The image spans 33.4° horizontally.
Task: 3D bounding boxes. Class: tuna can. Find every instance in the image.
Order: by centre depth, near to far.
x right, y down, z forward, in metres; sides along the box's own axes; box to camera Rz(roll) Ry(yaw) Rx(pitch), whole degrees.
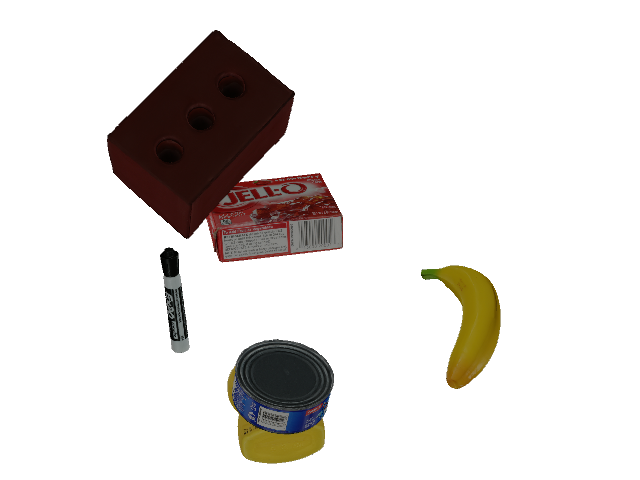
[{"bbox_3d":[-0.033,0.126,0.922,0.086,0.034,0.086,8,35,-6],"label":"tuna can"}]

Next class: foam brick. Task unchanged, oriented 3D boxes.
[{"bbox_3d":[-0.058,-0.051,0.519,0.053,0.078,0.051,39,-16,5],"label":"foam brick"}]

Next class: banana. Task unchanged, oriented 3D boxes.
[{"bbox_3d":[0.148,0.077,1.066,0.070,0.037,0.198,-29,26,13],"label":"banana"}]

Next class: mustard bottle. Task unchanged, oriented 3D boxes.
[{"bbox_3d":[-0.060,0.182,1.262,0.096,0.058,0.192,-8,29,-10],"label":"mustard bottle"}]

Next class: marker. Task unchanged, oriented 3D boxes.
[{"bbox_3d":[-0.150,0.061,1.098,0.020,0.121,0.020,-2,30,1],"label":"marker"}]

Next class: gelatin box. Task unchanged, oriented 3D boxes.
[{"bbox_3d":[-0.035,-0.018,0.748,0.089,0.030,0.073,-6,27,-10],"label":"gelatin box"}]
